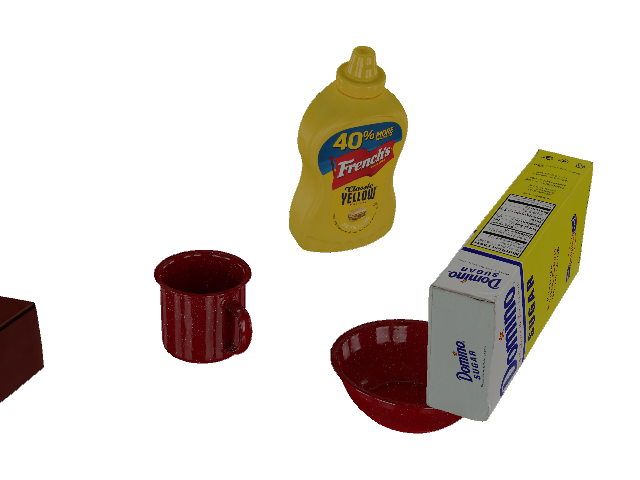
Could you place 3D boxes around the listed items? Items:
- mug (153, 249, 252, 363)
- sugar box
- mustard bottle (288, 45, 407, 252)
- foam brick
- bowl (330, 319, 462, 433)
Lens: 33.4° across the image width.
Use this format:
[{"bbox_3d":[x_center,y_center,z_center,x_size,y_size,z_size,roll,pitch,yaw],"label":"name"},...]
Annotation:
[{"bbox_3d":[-0.105,0.070,1.030,0.093,0.081,0.117,-22,36,-39],"label":"mug"},{"bbox_3d":[0.121,0.024,0.669,0.048,0.093,0.176,14,38,23],"label":"sugar box"},{"bbox_3d":[0.027,-0.080,0.918,0.096,0.192,0.058,-11,43,-20],"label":"mustard bottle"},{"bbox_3d":[-0.232,0.077,0.715,0.053,0.051,0.078,9,28,24],"label":"foam brick"},{"bbox_3d":[0.088,0.138,1.033,0.162,0.055,0.162,3,25,-2],"label":"bowl"}]
